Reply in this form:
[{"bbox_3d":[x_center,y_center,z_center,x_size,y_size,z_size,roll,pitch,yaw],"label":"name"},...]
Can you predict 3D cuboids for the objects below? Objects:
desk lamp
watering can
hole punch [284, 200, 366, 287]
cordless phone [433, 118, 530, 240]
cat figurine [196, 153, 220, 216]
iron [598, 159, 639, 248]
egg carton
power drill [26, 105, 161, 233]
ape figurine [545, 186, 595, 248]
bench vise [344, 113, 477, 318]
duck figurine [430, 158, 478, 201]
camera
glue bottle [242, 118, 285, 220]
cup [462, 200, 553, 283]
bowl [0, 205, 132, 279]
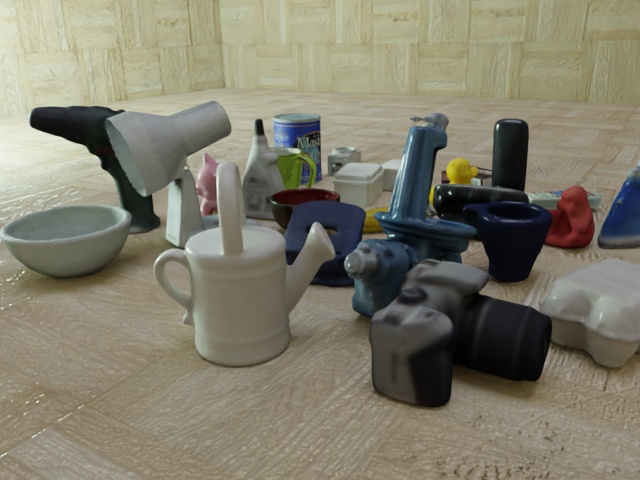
[{"bbox_3d":[-0.207,-0.100,0.875,0.204,0.214,0.117,-14,24,-31],"label":"desk lamp"},{"bbox_3d":[-0.076,0.017,0.577,0.173,0.194,0.100,-10,22,-23],"label":"watering can"},{"bbox_3d":[0.007,0.003,0.762,0.108,0.091,0.101,4,21,14],"label":"hole punch"},{"bbox_3d":[0.252,-0.098,0.888,0.147,0.185,0.094,7,22,21],"label":"cordless phone"},{"bbox_3d":[-0.184,-0.099,1.011,0.067,0.118,0.127,-3,20,-3],"label":"cat figurine"},{"bbox_3d":[0.521,-0.079,0.885,0.259,0.141,0.118,-14,24,-32],"label":"iron"},{"bbox_3d":[0.306,0.070,0.591,0.151,0.069,0.107,-14,24,-32],"label":"egg carton"},{"bbox_3d":[-0.338,-0.117,0.937,0.230,0.208,0.075,-7,21,-15],"label":"power drill"},{"bbox_3d":[0.370,-0.035,0.844,0.076,0.092,0.077,-2,20,-3],"label":"ape figurine"},{"bbox_3d":[0.110,-0.024,0.641,0.121,0.220,0.208,6,21,20],"label":"bench vise"},{"bbox_3d":[0.251,-0.107,1.058,0.105,0.086,0.077,-11,22,-25],"label":"duck figurine"},{"bbox_3d":[0.133,0.081,0.525,0.136,0.101,0.143,11,24,31],"label":"camera"},{"bbox_3d":[-0.100,-0.122,0.990,0.078,0.173,0.037,7,22,21],"label":"glue bottle"},{"bbox_3d":[0.235,0.002,0.744,0.117,0.095,0.092,16,27,40],"label":"cup"},{"bbox_3d":[-0.342,0.008,0.791,0.167,0.075,0.167,-1,20,1],"label":"bowl"}]
